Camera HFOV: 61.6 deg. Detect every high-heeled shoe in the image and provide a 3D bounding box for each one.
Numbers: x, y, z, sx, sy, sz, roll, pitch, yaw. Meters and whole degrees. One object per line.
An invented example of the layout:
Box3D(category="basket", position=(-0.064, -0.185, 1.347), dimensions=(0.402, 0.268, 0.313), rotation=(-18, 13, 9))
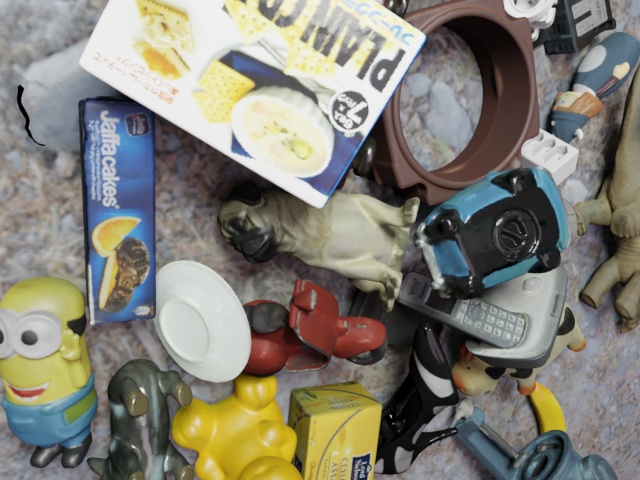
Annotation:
Box3D(category="high-heeled shoe", position=(0.090, 0.197, 0.649), dimensions=(0.145, 0.086, 0.248), rotation=(-16, 124, 3))

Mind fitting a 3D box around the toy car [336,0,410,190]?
Box3D(category="toy car", position=(0.020, -0.149, 0.493), dimensions=(0.089, 0.053, 0.202), rotation=(9, 102, -10))

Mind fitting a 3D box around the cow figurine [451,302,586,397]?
Box3D(category="cow figurine", position=(0.261, 0.142, 0.727), dimensions=(0.195, 0.086, 0.127), rotation=(-33, 120, -10))

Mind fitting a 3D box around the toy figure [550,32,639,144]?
Box3D(category="toy figure", position=(0.341, -0.189, 0.685), dimensions=(0.058, 0.064, 0.154), rotation=(38, 92, 8))

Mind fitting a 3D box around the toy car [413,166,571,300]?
Box3D(category="toy car", position=(0.166, -0.005, 0.556), dimensions=(0.162, 0.103, 0.109), rotation=(-26, 97, -10))

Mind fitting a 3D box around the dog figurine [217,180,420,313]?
Box3D(category="dog figurine", position=(0.000, -0.006, 0.579), dimensions=(0.191, 0.172, 0.121), rotation=(13, 74, 9))

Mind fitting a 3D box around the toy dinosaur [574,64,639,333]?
Box3D(category="toy dinosaur", position=(0.446, -0.054, 0.750), dimensions=(0.198, 0.105, 0.470), rotation=(-31, 123, -22))

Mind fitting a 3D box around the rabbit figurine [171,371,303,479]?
Box3D(category="rabbit figurine", position=(-0.070, 0.243, 0.558), dimensions=(0.122, 0.173, 0.162), rotation=(-19, 107, -22))

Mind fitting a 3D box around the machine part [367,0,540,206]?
Box3D(category="machine part", position=(0.139, -0.152, 0.592), dimensions=(0.201, 0.087, 0.200), rotation=(-21, 112, -16))

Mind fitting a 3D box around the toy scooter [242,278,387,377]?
Box3D(category="toy scooter", position=(-0.031, 0.086, 0.532), dimensions=(0.135, 0.184, 0.075), rotation=(57, 32, -54))

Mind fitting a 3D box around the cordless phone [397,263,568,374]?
Box3D(category="cordless phone", position=(0.193, 0.066, 0.653), dimensions=(0.184, 0.088, 0.146), rotation=(25, 58, 9))

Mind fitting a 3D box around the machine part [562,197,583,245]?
Box3D(category="machine part", position=(0.233, -0.013, 0.674), dimensions=(0.243, 0.079, 0.079), rotation=(-5, 106, -22))

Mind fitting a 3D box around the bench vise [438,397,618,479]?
Box3D(category="bench vise", position=(0.269, 0.320, 0.748), dimensions=(0.241, 0.223, 0.129), rotation=(43, 48, 5))

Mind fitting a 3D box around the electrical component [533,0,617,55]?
Box3D(category="electrical component", position=(0.296, -0.266, 0.652), dimensions=(0.119, 0.048, 0.074), rotation=(-29, 113, -16))

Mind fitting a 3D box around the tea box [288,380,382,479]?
Box3D(category="tea box", position=(0.011, 0.268, 0.659), dimensions=(0.098, 0.068, 0.169), rotation=(-2, 104, -24))

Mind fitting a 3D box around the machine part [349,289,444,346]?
Box3D(category="machine part", position=(0.095, 0.100, 0.668), dimensions=(0.139, 0.039, 0.084), rotation=(19, 90, -25))

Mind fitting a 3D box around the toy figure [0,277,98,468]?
Box3D(category="toy figure", position=(-0.252, 0.121, 0.497), dimensions=(0.082, 0.089, 0.180), rotation=(-8, 115, -17))

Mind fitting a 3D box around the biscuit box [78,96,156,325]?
Box3D(category="biscuit box", position=(-0.186, -0.027, 0.494), dimensions=(0.059, 0.063, 0.202), rotation=(-3, 105, -25))

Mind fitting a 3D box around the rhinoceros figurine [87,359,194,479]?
Box3D(category="rhinoceros figurine", position=(-0.188, 0.217, 0.537), dimensions=(0.073, 0.112, 0.190), rotation=(4, 90, -53))
